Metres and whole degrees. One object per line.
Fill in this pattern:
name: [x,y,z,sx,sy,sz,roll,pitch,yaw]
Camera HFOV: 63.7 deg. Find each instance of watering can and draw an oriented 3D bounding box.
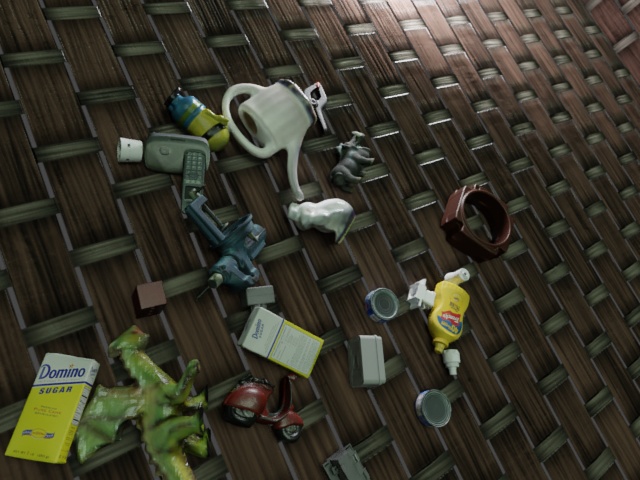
watering can: [-0.099,-0.283,1.349,0.227,0.102,0.348,-40,88,-22]

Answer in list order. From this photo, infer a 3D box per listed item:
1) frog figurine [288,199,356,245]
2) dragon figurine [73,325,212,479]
frog figurine: [0.004,-0.066,1.303,0.159,0.121,0.139,32,24,0]
dragon figurine: [-0.330,0.358,0.963,0.243,0.120,0.418,-3,66,-9]
